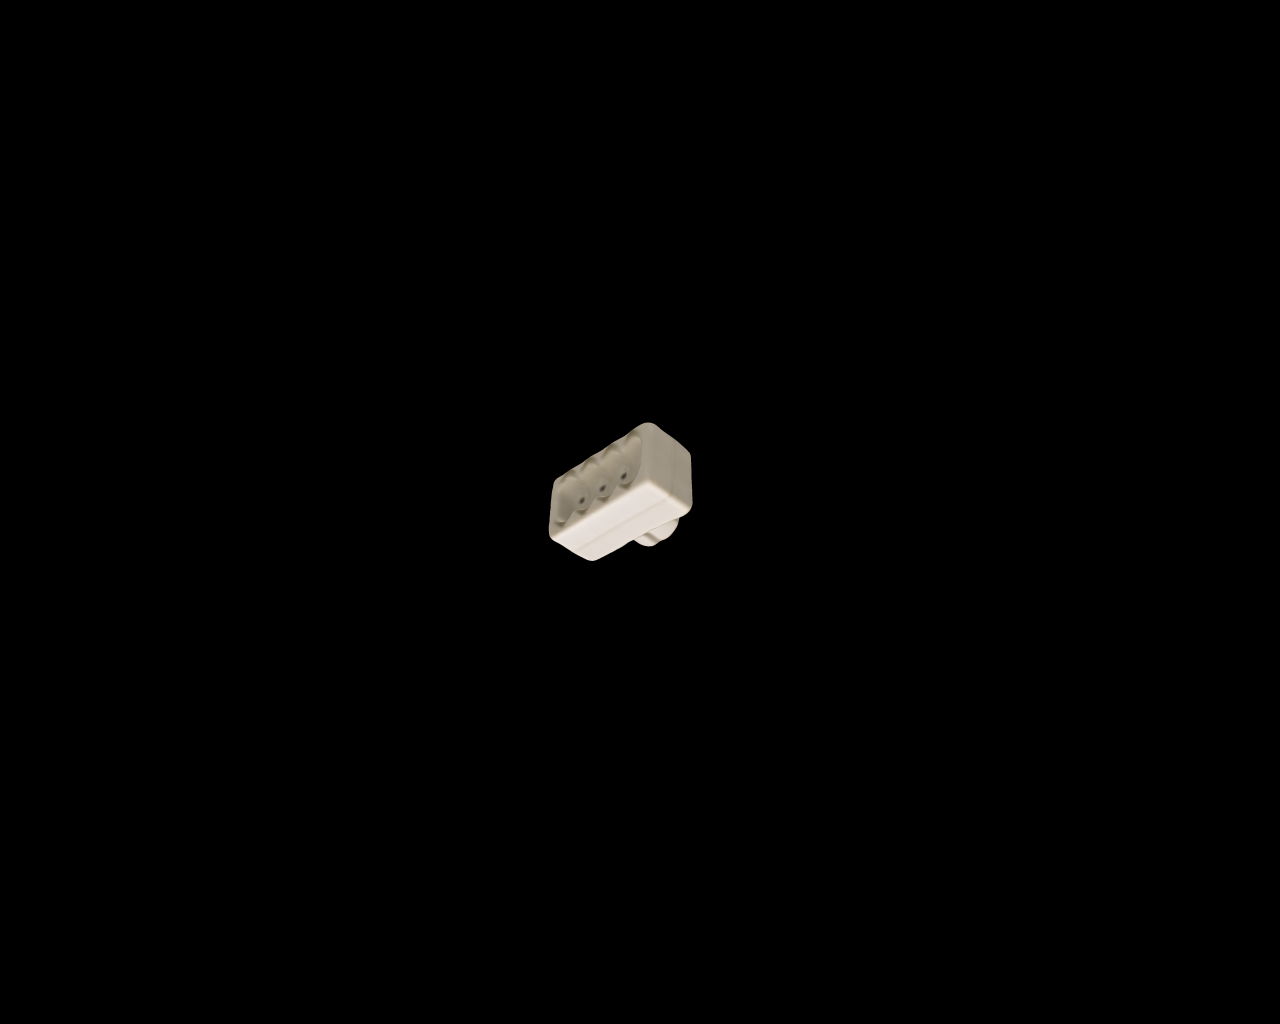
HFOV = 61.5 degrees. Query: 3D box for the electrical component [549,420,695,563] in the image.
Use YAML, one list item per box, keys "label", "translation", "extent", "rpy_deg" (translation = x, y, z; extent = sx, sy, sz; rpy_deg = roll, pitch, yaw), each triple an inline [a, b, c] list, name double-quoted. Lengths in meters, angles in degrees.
- label: "electrical component"
  translation: [0.001, -0.003, 0.650]
  extent: [0.083, 0.047, 0.075]
  rpy_deg: [-29, -46, 33]
